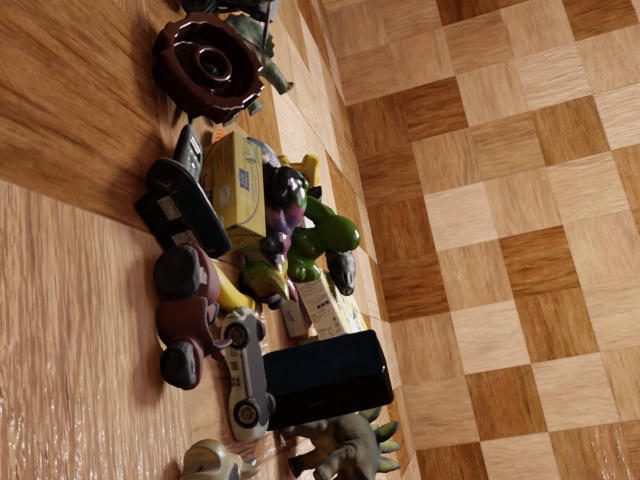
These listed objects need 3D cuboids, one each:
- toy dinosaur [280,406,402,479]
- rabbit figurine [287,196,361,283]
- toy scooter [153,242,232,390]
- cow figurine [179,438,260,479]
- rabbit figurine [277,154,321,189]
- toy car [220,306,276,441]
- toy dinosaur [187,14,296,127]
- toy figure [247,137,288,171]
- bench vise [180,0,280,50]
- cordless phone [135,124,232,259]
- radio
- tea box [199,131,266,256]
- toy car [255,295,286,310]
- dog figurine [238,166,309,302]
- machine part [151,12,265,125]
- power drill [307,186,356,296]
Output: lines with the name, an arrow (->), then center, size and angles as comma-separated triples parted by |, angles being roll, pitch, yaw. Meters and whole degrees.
toy dinosaur -> 0.032, 0.359, 0.993 | 0.472, 0.198, 0.105 | -151, -128, -61
rabbit figurine -> -0.002, -0.003, 1.050 | 0.121, 0.170, 0.159 | 30, 45, -61
toy scooter -> -0.158, 0.100, 0.694 | 0.135, 0.075, 0.184 | 46, 36, -67
cow figurine -> -0.115, 0.330, 0.620 | 0.127, 0.086, 0.195 | 17, 58, -69
rabbit figurine -> -0.054, -0.140, 1.347 | 0.173, 0.122, 0.162 | -132, -152, -76
toy car -> -0.113, 0.201, 0.822 | 0.073, 0.056, 0.201 | 8, 73, -73
toy dinosaur -> -0.173, -0.325, 1.001 | 0.192, 0.131, 0.405 | 55, 24, -7
toy figure -> -0.101, -0.152, 1.124 | 0.154, 0.058, 0.064 | 37, 24, -23
bench vise -> -0.189, -0.443, 0.923 | 0.240, 0.224, 0.128 | 6, 114, -51
cordless phone -> -0.180, -0.071, 0.762 | 0.184, 0.089, 0.146 | -95, 166, -51
radio -> 0.003, 0.236, 0.923 | 0.131, 0.230, 0.073 | -87, 161, -65
tea box -> -0.145, -0.073, 0.848 | 0.068, 0.098, 0.169 | 28, 49, -48
toy car -> -0.095, 0.054, 1.080 | 0.089, 0.053, 0.202 | 56, 23, -26
dog figurine -> -0.076, 0.001, 0.953 | 0.219, 0.192, 0.108 | 63, 3, 10
machine part -> -0.175, -0.268, 0.844 | 0.179, 0.056, 0.179 | 17, 59, -31
power drill -> 0.019, -0.008, 1.195 | 0.207, 0.086, 0.232 | 54, 15, -23
